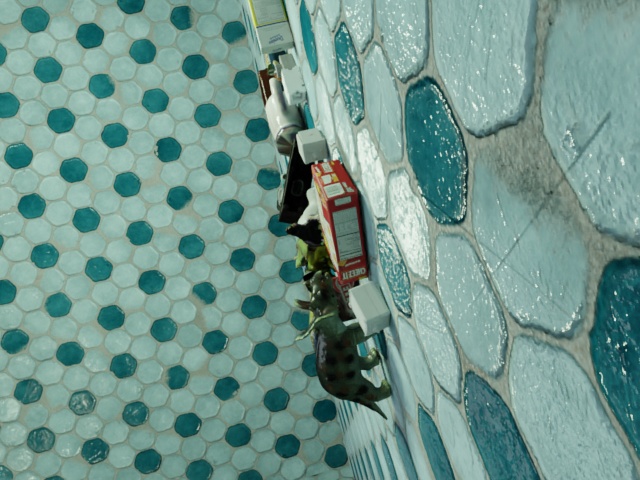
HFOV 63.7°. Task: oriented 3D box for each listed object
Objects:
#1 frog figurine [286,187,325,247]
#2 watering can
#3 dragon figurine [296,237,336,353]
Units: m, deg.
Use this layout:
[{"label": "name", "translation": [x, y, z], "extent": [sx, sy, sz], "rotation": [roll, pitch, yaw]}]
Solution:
[{"label": "frog figurine", "translation": [0.004, -0.064, 1.280], "extent": [0.122, 0.163, 0.135], "rotation": [37, -47, -9]}, {"label": "watering can", "translation": [-0.107, -0.362, 1.647], "extent": [0.104, 0.228, 0.342], "rotation": [-16, -22, -2]}, {"label": "dragon figurine", "translation": [-0.018, 0.079, 1.438], "extent": [0.122, 0.405, 0.246], "rotation": [5, 17, -18]}]
